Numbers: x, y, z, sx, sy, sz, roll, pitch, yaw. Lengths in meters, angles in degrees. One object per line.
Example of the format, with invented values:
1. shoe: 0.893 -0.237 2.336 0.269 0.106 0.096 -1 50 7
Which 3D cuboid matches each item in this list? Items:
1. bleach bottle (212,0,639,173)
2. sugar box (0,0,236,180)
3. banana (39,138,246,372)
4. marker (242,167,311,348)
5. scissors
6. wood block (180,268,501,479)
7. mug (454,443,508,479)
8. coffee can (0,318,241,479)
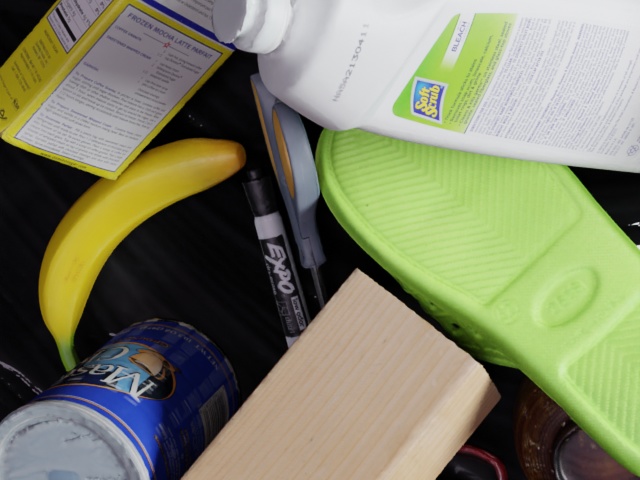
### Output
1. bleach bottle: 0.070 -0.090 0.480 0.068 0.250 0.103 45 122 48
2. sugar box: -0.098 -0.116 0.590 0.176 0.093 0.048 -45 59 16
3. banana: -0.125 -0.005 0.673 0.069 0.037 0.198 40 113 -2
4. marker: -0.024 0.014 0.654 0.020 0.020 0.121 -11 102 20
5. scissors: -0.004 0.001 0.612 0.016 0.096 0.202 -17 98 -8
6. wood block: -0.003 0.131 0.587 0.091 0.090 0.206 38 85 25
7. mug: 0.077 0.179 0.637 0.082 0.093 0.117 11 90 20
8. coffee can: -0.120 0.119 0.650 0.103 0.140 0.103 5 107 16
